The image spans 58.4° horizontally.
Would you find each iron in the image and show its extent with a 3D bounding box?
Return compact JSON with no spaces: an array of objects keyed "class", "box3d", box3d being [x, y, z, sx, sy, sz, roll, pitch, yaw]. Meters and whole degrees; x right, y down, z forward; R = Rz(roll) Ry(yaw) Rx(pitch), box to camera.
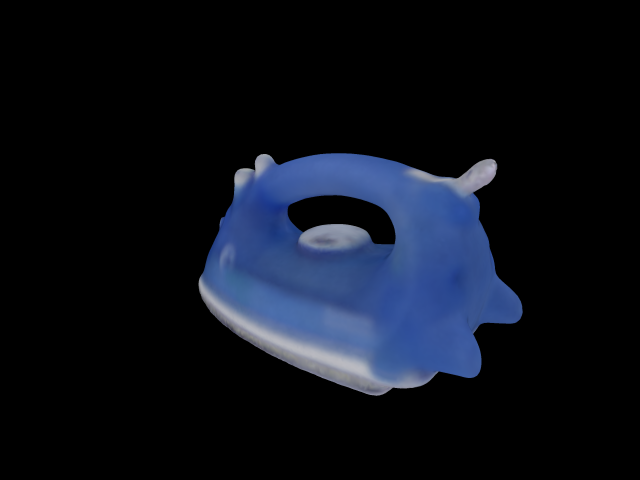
[{"class":"iron","box3d":[0.004,0.001,0.400,0.257,0.141,0.119,12,23,31]}]
